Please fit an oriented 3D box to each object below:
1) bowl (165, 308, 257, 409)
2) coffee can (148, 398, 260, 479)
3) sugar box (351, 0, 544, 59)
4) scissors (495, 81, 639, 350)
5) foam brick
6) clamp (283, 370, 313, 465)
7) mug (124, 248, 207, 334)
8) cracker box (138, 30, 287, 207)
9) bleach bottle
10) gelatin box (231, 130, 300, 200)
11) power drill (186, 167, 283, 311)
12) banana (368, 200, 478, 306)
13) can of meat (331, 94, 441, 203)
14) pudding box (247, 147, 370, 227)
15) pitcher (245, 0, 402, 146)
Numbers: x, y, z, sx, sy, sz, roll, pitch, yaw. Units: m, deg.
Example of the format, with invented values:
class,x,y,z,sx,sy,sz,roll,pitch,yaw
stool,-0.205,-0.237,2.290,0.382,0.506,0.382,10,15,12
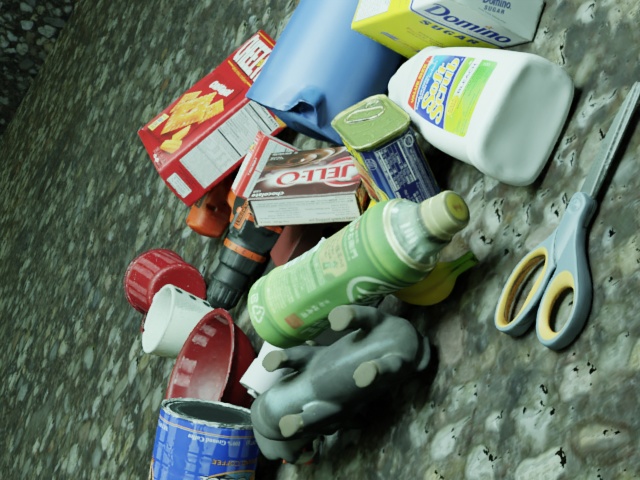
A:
class,x,y,z,sx,sy,sz,roll,pitch,yaw
bowl,-0.112,0.159,1.164,0.162,0.055,0.162,-45,33,40
coffee can,-0.114,0.232,1.020,0.103,0.102,0.140,15,95,65
sugar box,0.111,-0.203,0.968,0.176,0.093,0.048,9,78,65
scissors,0.187,-0.008,0.743,0.202,0.016,0.096,-59,27,18
foam brick,-0.007,0.001,1.086,0.078,0.053,0.051,-61,25,16
clamp,-0.031,0.136,1.023,0.171,0.039,0.120,-114,28,-54
mug,-0.202,0.074,1.380,0.082,0.093,0.117,19,86,61
cracker box,-0.118,-0.157,1.329,0.214,0.072,0.164,-40,29,2
bleach bottle,0.117,-0.116,0.923,0.102,0.068,0.251,-65,22,2
gelatin box,-0.042,-0.068,1.171,0.073,0.089,0.030,-64,22,9
power drill,-0.104,-0.017,1.297,0.184,0.057,0.188,-62,28,3
banana,0.075,0.012,0.937,0.069,0.037,0.198,-44,28,-1
can of meat,0.061,-0.073,0.955,0.057,0.084,0.102,-29,26,-2
pudding box,-0.005,-0.053,1.043,0.114,0.039,0.090,-5,32,19
pitcher,0.033,-0.221,1.116,0.149,0.144,0.243,31,95,46
